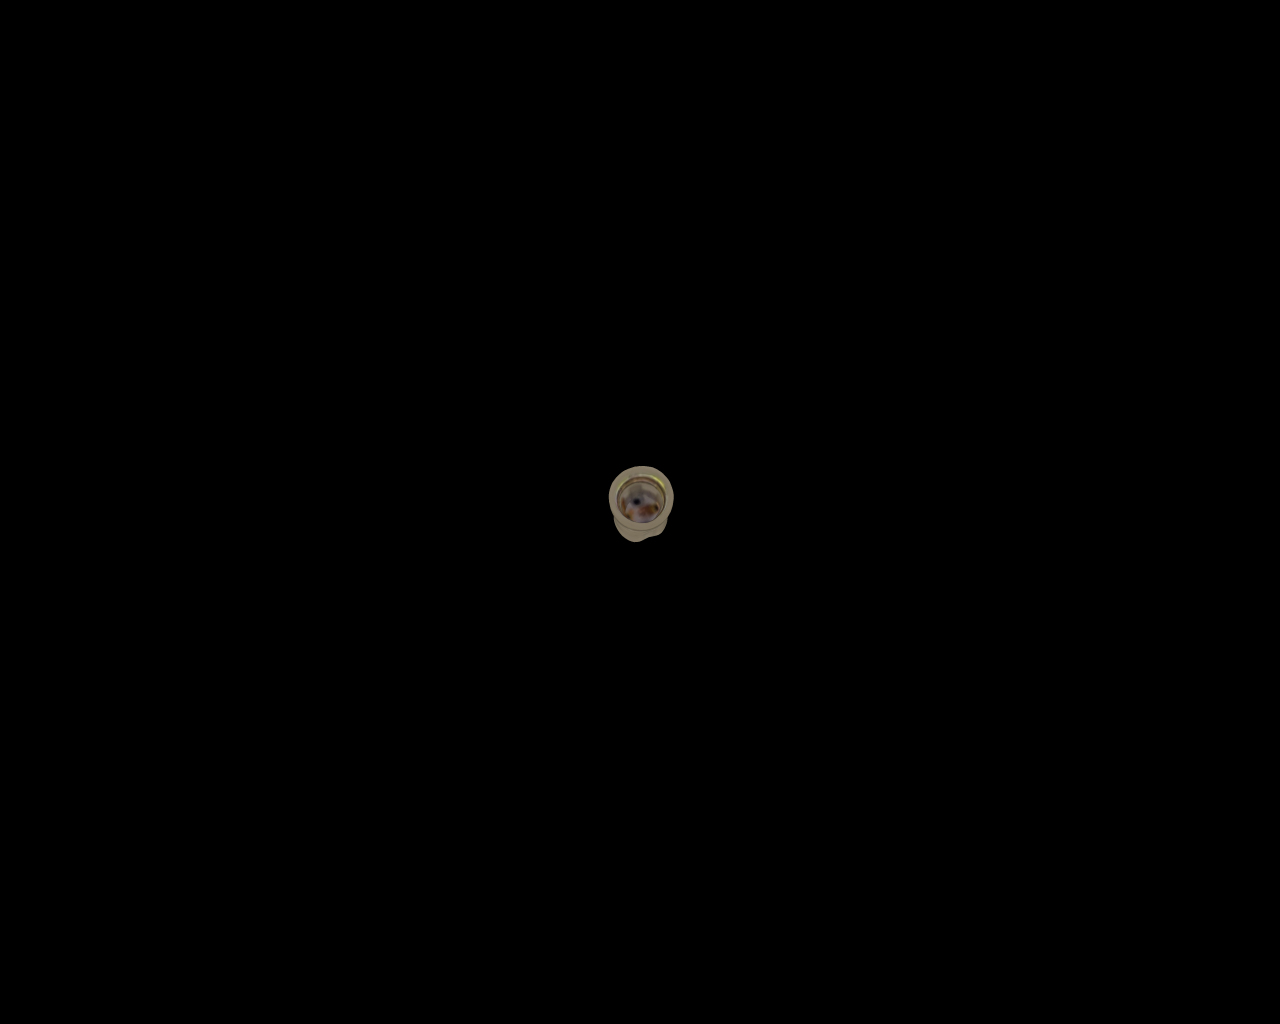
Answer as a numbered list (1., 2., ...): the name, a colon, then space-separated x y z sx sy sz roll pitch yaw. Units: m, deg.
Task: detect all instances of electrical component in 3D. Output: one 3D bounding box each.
1. electrical component: 0.001 -0.003 0.650 0.040 0.040 0.046 0 -19 0
